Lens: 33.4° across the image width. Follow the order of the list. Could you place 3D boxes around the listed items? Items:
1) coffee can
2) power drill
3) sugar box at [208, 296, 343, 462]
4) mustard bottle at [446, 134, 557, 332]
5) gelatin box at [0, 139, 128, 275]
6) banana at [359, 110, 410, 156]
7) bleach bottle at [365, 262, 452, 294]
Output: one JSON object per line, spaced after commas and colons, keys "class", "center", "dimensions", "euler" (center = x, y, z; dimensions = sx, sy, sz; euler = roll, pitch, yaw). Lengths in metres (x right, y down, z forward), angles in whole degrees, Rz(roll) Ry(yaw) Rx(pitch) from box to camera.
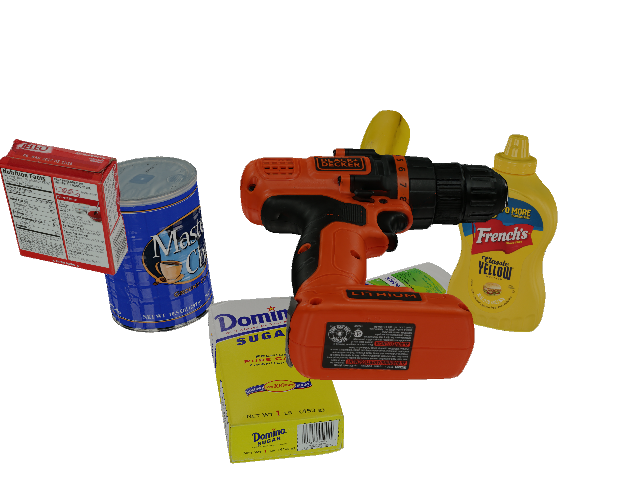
{"class": "coffee can", "center": [-0.162, 0.003, 1.030], "dimensions": [0.103, 0.140, 0.103], "euler": [-4, 27, 2]}
{"class": "power drill", "center": [0.043, 0.007, 0.673], "dimensions": [0.184, 0.057, 0.187], "euler": [-1, 34, -5]}
{"class": "sugar box", "center": [-0.042, 0.112, 0.910], "dimensions": [0.093, 0.048, 0.176], "euler": [-4, 33, -11]}
{"class": "mustard bottle", "center": [0.182, -0.010, 1.052], "dimensions": [0.096, 0.192, 0.058], "euler": [12, 20, 21]}
{"class": "gelatin box", "center": [-0.174, -0.023, 0.730], "dimensions": [0.073, 0.089, 0.030], "euler": [11, 44, 10]}
{"class": "banana", "center": [0.050, -0.076, 0.897], "dimensions": [0.037, 0.070, 0.197], "euler": [25, 25, -2]}
{"class": "bleach bottle", "center": [0.038, 0.092, 1.182], "dimensions": [0.250, 0.068, 0.103], "euler": [-14, 31, -25]}
